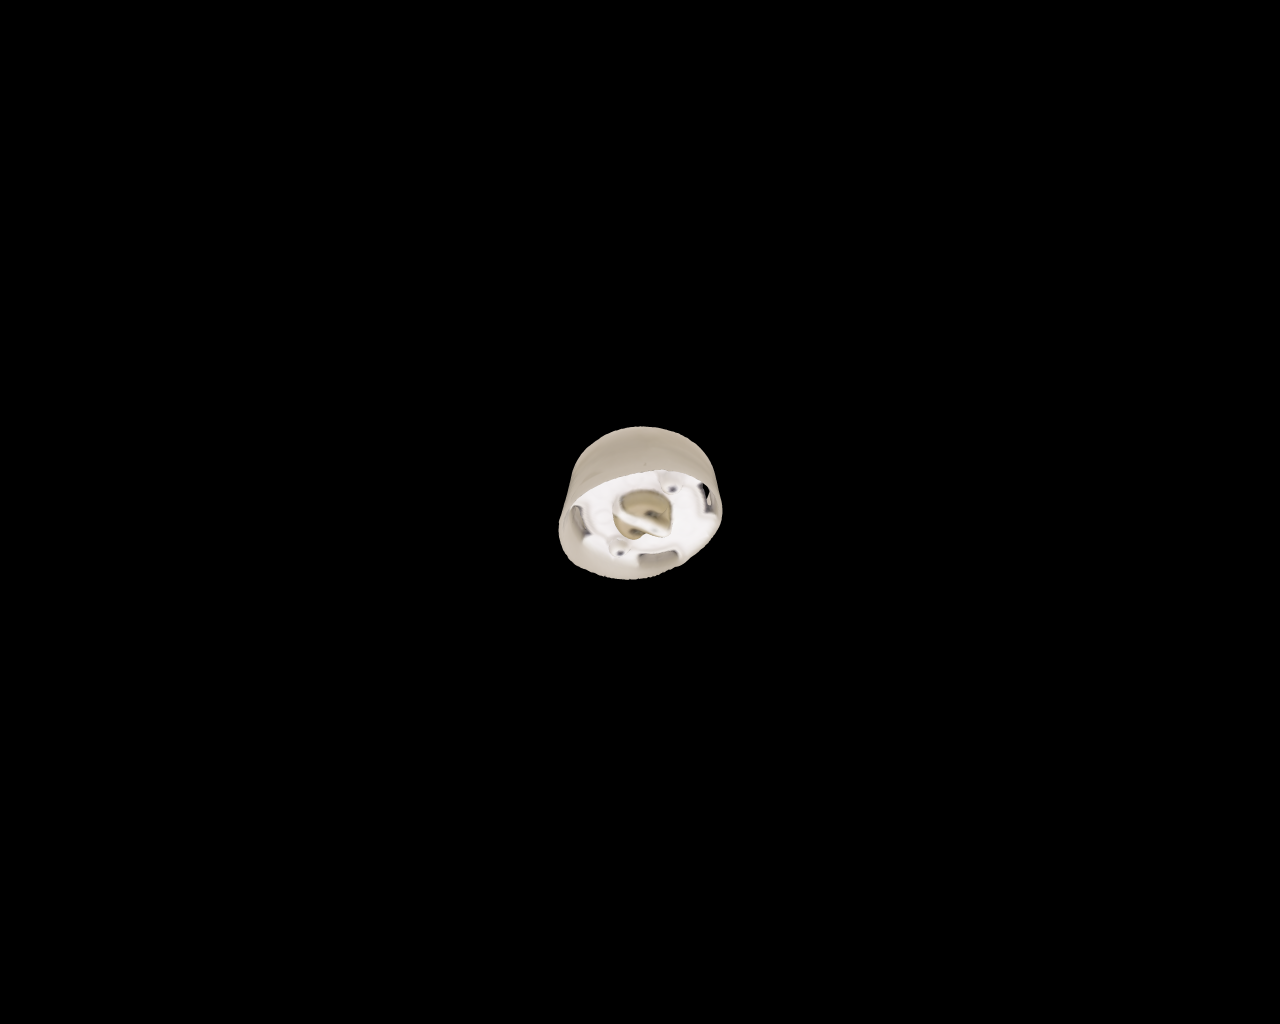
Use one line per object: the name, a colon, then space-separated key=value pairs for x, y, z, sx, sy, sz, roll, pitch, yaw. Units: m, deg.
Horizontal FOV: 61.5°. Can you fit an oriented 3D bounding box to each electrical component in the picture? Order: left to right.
electrical component: x=0.001 y=-0.003 z=0.650 sx=0.099 sy=0.099 sz=0.064 roll=0 pitch=41 yaw=0
